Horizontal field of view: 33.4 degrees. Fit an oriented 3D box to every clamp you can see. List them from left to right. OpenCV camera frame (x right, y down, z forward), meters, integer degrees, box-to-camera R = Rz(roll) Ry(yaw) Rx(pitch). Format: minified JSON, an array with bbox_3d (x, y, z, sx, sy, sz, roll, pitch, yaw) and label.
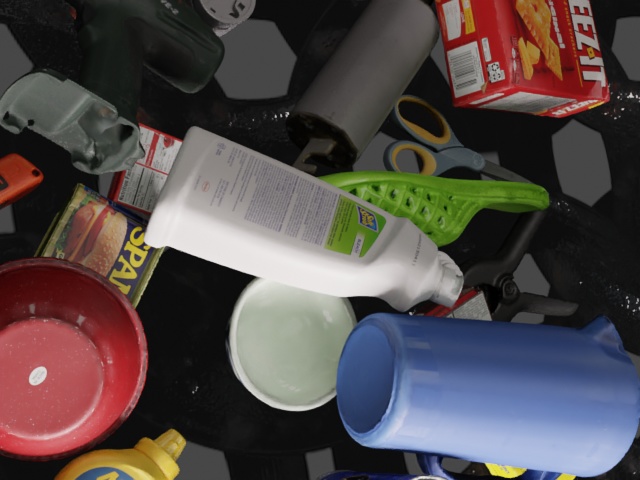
[{"bbox_3d":[0.178,0.036,1.050,0.171,0.039,0.120,-16,90,-30],"label":"clamp"}]

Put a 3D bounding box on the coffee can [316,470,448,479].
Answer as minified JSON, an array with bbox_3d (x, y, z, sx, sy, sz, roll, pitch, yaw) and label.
[{"bbox_3d":[0.052,0.245,0.886,0.102,0.141,0.103,6,78,-27],"label":"coffee can"}]

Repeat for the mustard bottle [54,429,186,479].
[{"bbox_3d":[-0.173,0.220,0.819,0.096,0.058,0.191,49,62,-10],"label":"mustard bottle"}]

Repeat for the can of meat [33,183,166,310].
[{"bbox_3d":[-0.181,0.016,0.855,0.084,0.058,0.102,30,68,-18],"label":"can of meat"}]

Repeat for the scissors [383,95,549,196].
[{"bbox_3d":[0.140,-0.066,1.064,0.201,0.016,0.096,37,68,-17],"label":"scissors"}]

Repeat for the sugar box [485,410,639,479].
[{"bbox_3d":[0.236,0.178,1.051,0.176,0.048,0.093,-36,98,-27],"label":"sugar box"}]

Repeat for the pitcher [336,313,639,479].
[{"bbox_3d":[0.137,0.138,0.905,0.242,0.145,0.149,9,66,-28],"label":"pitcher"}]

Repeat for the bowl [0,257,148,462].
[{"bbox_3d":[-0.207,0.096,0.792,0.162,0.055,0.162,-2,99,-12],"label":"bowl"}]

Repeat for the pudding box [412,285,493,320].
[{"bbox_3d":[0.123,0.110,0.987,0.090,0.039,0.113,-30,111,-21],"label":"pudding box"}]

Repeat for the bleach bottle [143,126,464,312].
[{"bbox_3d":[-0.006,0.001,0.852,0.250,0.068,0.102,23,56,-7],"label":"bleach bottle"}]

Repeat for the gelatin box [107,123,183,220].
[{"bbox_3d":[-0.131,-0.049,0.909,0.089,0.030,0.073,20,73,-23],"label":"gelatin box"}]

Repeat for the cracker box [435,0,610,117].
[{"bbox_3d":[0.200,-0.212,1.053,0.213,0.072,0.164,-4,82,-50],"label":"cracker box"}]

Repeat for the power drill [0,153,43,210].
[{"bbox_3d":[-0.296,-0.103,0.817,0.184,0.057,0.187,-37,96,-25],"label":"power drill"}]
